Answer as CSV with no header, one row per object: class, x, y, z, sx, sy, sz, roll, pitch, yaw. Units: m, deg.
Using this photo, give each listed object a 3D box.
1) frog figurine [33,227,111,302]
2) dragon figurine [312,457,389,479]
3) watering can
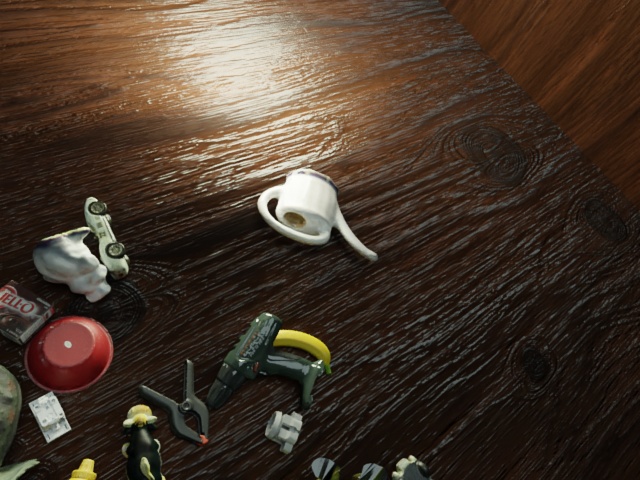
frog figurine,-0.518,0.062,1.076,0.137,0.159,0.124,-14,6,17
dragon figurine,0.059,0.500,0.946,0.410,0.125,0.237,7,-36,6
watering can,0.004,-0.071,1.401,0.347,0.230,0.102,20,-39,-10
